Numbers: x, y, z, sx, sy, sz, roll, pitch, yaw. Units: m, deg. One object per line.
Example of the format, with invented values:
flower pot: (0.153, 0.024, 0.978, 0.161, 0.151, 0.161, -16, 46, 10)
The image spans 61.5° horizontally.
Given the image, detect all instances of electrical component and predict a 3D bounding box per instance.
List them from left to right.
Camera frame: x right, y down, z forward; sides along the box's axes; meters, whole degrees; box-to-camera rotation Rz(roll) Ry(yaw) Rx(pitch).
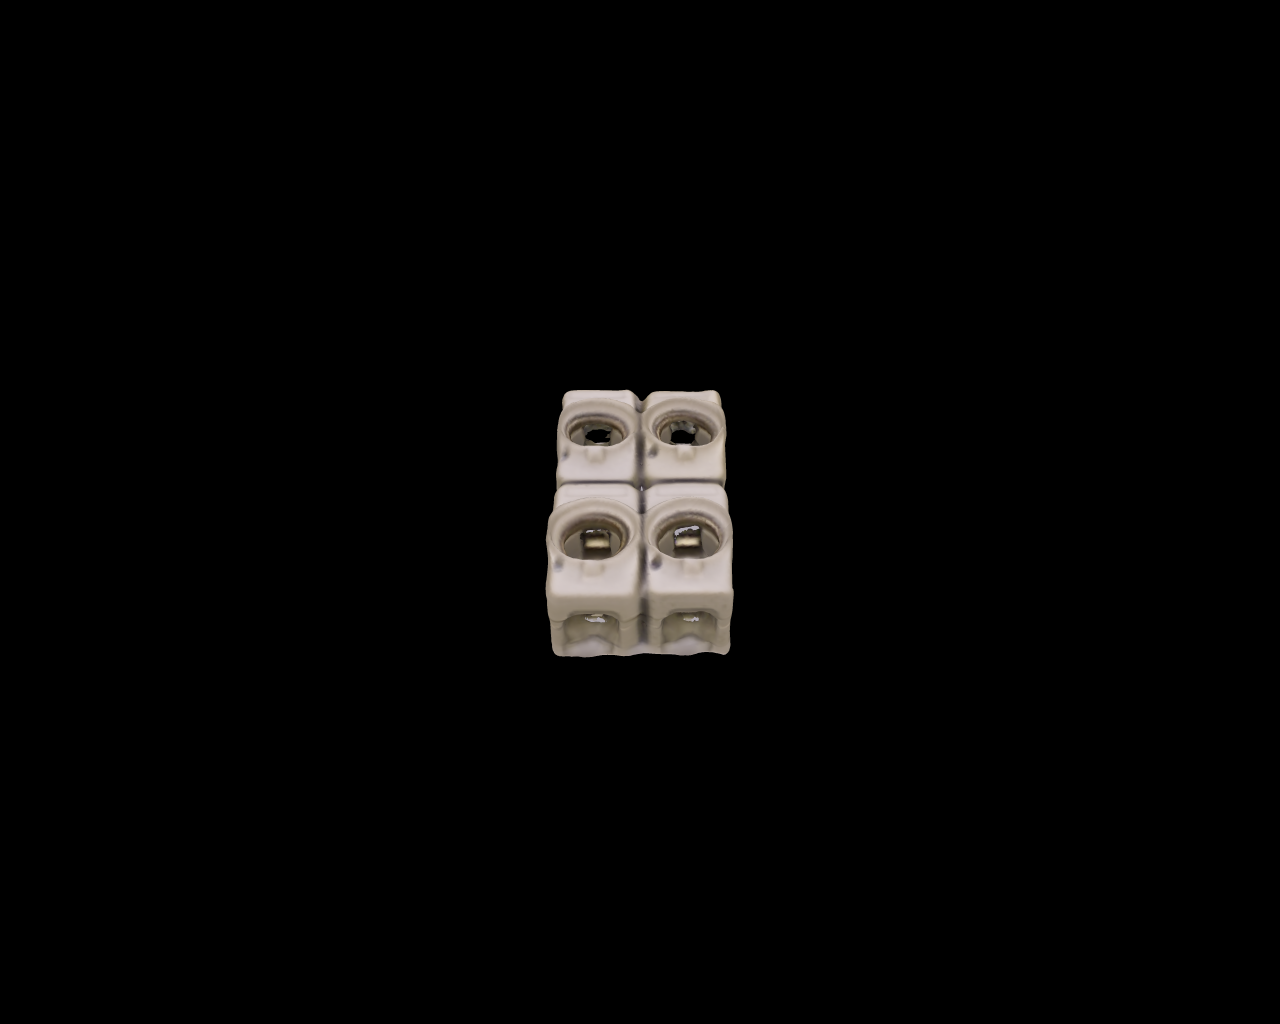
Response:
electrical component: (0.001, -0.003, 0.650, 0.105, 0.060, 0.186, 0, 44, 0)
